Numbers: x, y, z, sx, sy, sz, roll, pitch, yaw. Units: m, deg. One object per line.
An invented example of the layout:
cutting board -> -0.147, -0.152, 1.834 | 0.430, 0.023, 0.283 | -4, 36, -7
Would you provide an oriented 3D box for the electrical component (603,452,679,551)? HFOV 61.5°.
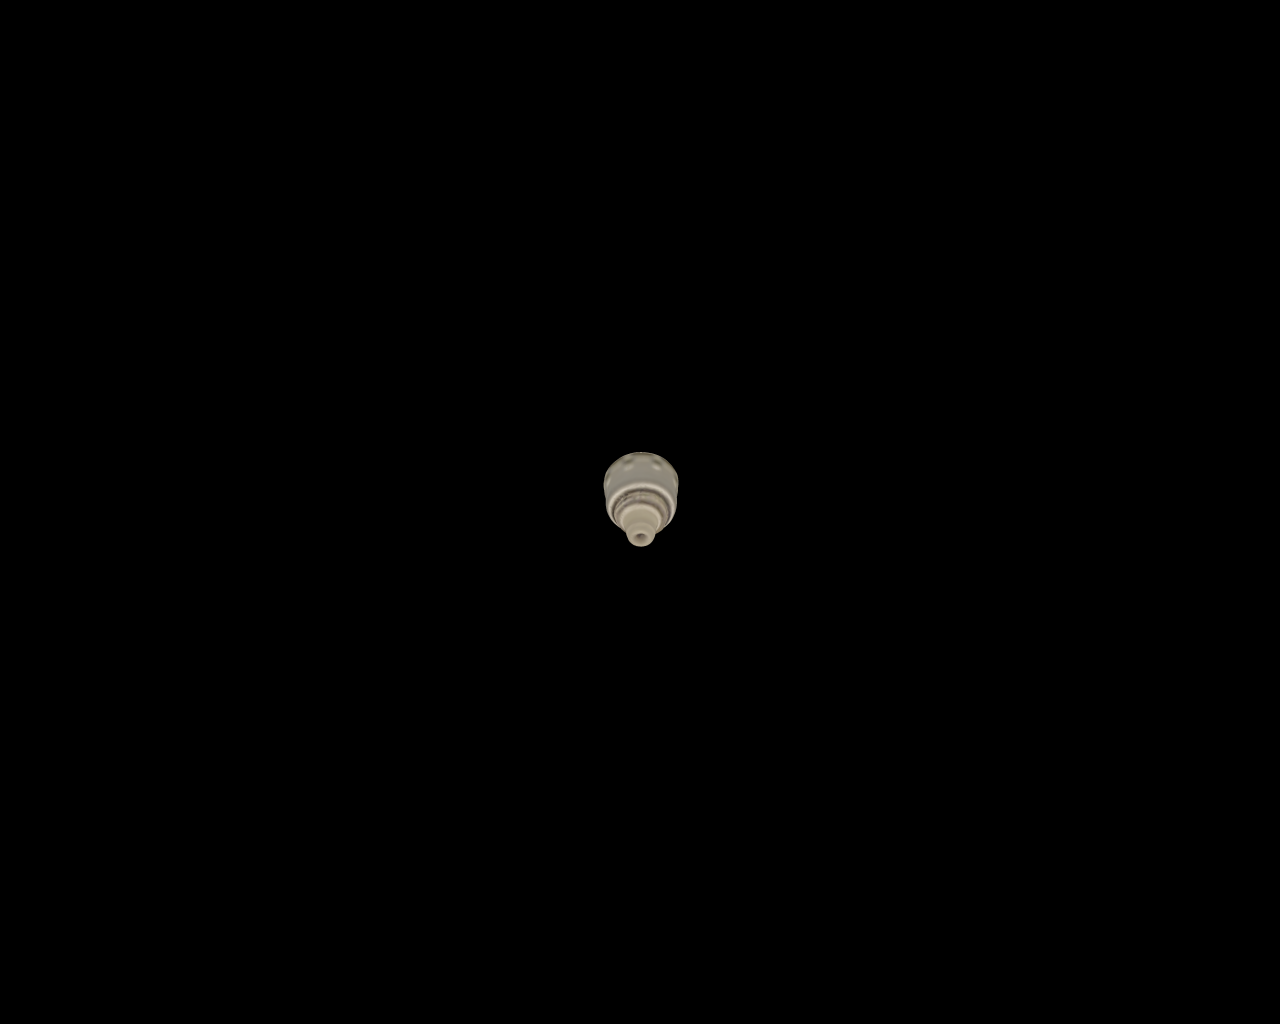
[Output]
electrical component -> 0.001, -0.003, 0.650 | 0.048, 0.048, 0.062 | 0, 38, 0
